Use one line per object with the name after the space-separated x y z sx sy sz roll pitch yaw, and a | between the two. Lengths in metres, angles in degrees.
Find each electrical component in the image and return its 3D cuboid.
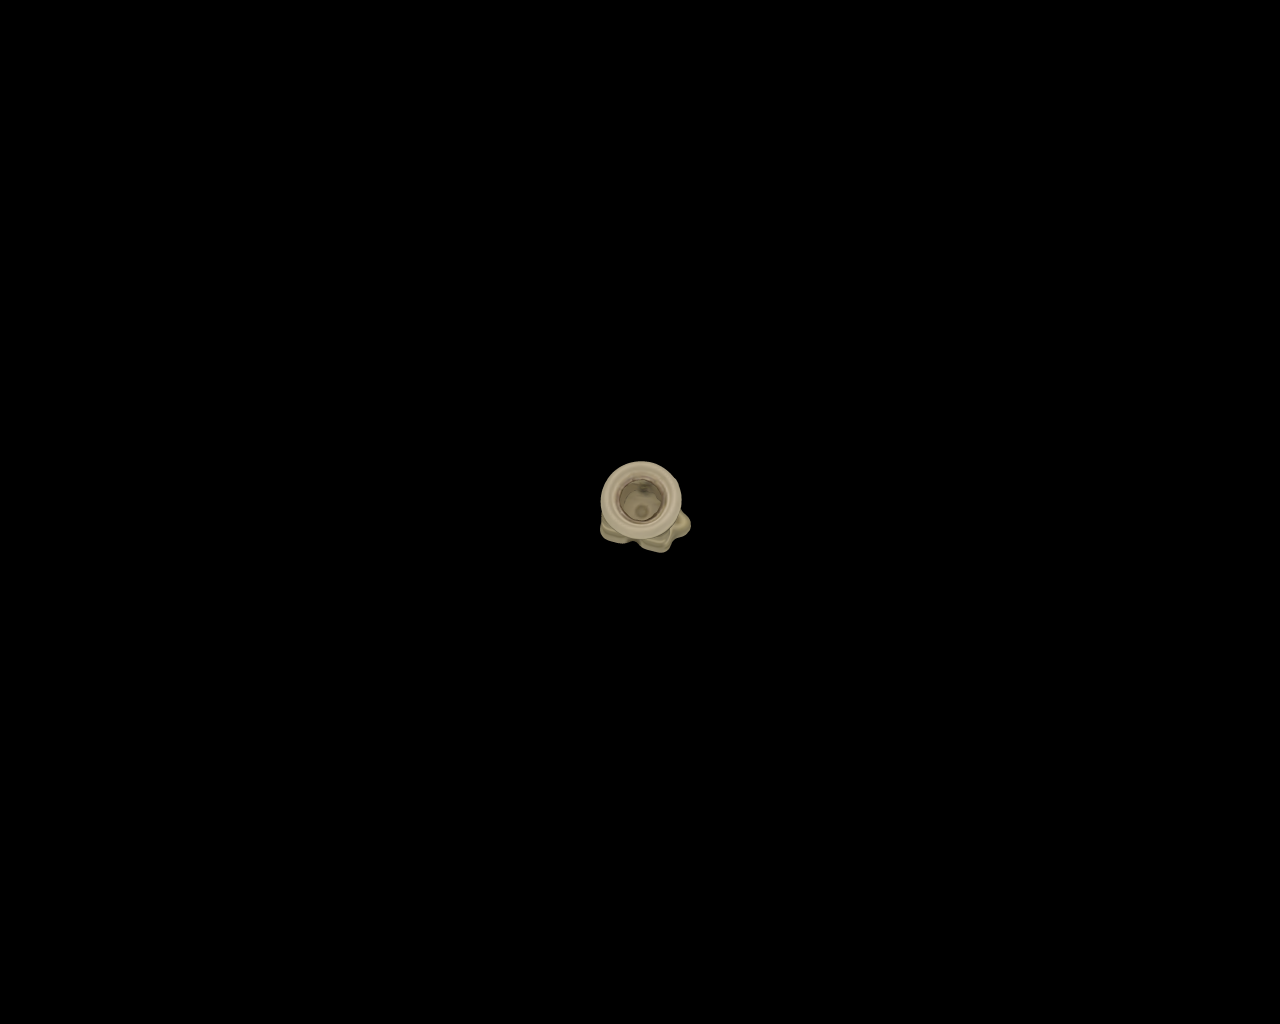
0.001 -0.003 0.650 0.066 0.048 0.055 13 -15 4 | electrical component
